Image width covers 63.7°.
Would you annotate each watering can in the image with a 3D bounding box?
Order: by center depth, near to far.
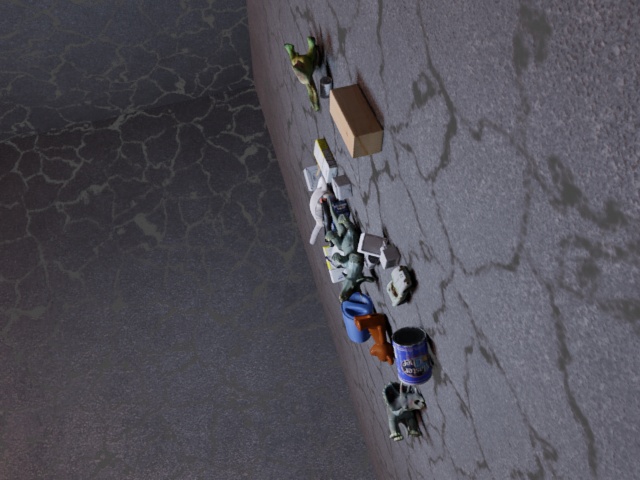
[{"bbox_3d":[0.007,-0.119,2.366,0.227,0.104,0.343,-126,41,-70],"label":"watering can"}]

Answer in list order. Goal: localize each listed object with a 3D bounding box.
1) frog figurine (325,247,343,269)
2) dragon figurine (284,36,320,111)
[{"bbox_3d":[0.104,0.039,2.244,0.139,0.122,0.158,-106,40,-70],"label":"frog figurine"},{"bbox_3d":[-0.044,-0.582,1.871,0.409,0.122,0.244,13,-113,-80],"label":"dragon figurine"}]
